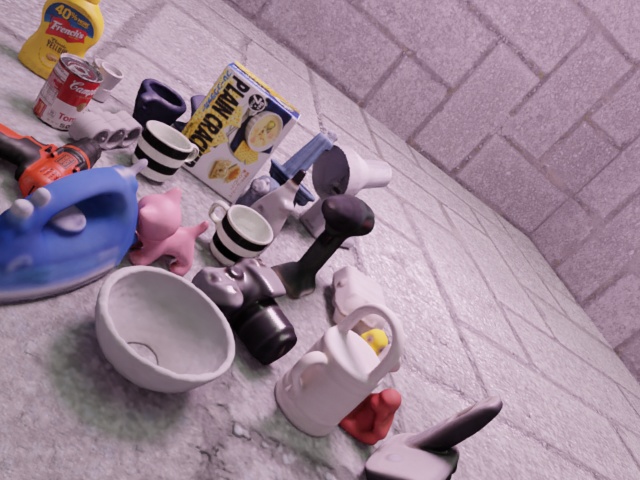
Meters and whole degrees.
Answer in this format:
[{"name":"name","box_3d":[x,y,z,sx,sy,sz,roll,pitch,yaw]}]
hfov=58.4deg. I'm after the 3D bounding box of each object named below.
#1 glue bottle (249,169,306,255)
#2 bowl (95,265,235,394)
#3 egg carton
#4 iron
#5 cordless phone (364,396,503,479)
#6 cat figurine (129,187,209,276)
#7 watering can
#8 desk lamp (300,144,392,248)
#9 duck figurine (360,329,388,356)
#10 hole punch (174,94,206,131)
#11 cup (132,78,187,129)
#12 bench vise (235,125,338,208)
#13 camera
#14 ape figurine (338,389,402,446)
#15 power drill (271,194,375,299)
[{"name":"glue bottle","box_3d":[-0.079,-0.058,1.012,0.037,0.173,0.078,13,35,-51]},{"name":"bowl","box_3d":[-0.184,0.112,0.646,0.168,0.074,0.167,35,22,-16]},{"name":"egg carton","box_3d":[0.069,0.114,1.077,0.107,0.069,0.150,33,23,-21]},{"name":"iron","box_3d":[-0.289,-0.023,0.634,0.118,0.141,0.259,42,21,1]},{"name":"cordless phone","box_3d":[0.158,0.274,0.768,0.094,0.185,0.148,47,22,15]},{"name":"cat figurine","box_3d":[-0.211,-0.018,0.789,0.128,0.117,0.067,16,33,-47]},{"name":"watering can","box_3d":[0.040,0.163,0.766,0.101,0.194,0.173,48,22,15]},{"name":"desk lamp","box_3d":[0.050,-0.100,1.256,0.204,0.213,0.117,12,36,-52]},{"name":"duck figurine","box_3d":[0.077,0.181,0.942,0.077,0.086,0.105,42,21,2]},{"name":"hole punch","box_3d":[-0.233,-0.241,1.212,0.101,0.091,0.109,49,23,18]},{"name":"cup","box_3d":[-0.314,-0.235,1.058,0.091,0.095,0.118,42,21,1]},{"name":"bench vise","box_3d":[-0.049,-0.120,1.116,0.121,0.219,0.207,39,22,-7]},{"name":"camera","box_3d":[-0.096,0.098,0.787,0.136,0.100,0.144,50,23,21]},{"name":"ape figurine","box_3d":[0.078,0.244,0.815,0.076,0.092,0.077,21,29,-42]},{"name":"power drill","box_3d":[0.009,0.004,0.997,0.075,0.208,0.230,46,22,13]}]
